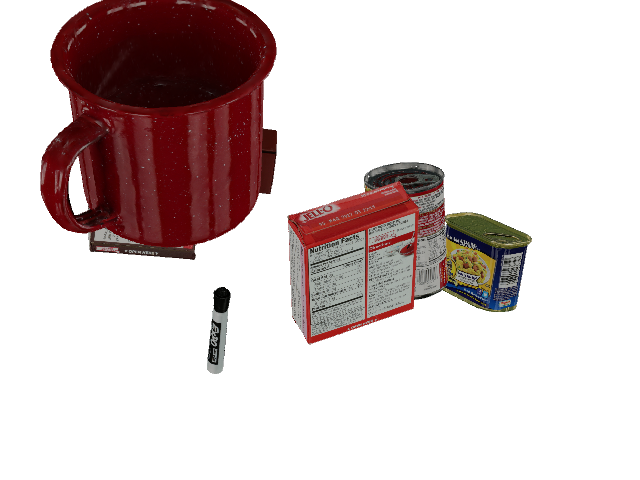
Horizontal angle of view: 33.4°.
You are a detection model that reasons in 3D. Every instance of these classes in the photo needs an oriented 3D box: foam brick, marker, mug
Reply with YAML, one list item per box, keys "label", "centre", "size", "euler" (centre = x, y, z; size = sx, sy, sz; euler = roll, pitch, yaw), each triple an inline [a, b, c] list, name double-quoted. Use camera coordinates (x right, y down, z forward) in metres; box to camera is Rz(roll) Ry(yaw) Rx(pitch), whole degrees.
- label: "foam brick"
  centre: [-0.085, -0.086, 1.116]
  size: [0.078, 0.051, 0.053]
  euler: [5, 31, -2]
- label: "marker"
  centre: [-0.114, 0.101, 1.199]
  size: [0.020, 0.121, 0.020]
  euler: [6, 37, -5]
- label: "mug"
  centre: [-0.073, -0.045, 0.463]
  size: [0.093, 0.081, 0.117]
  euler: [27, 48, 22]

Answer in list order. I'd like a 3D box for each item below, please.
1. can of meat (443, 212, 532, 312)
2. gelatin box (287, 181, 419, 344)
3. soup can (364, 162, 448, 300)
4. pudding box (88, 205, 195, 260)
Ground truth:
- label: "can of meat"
  centre: [0.180, 0.024, 1.191]
  size: [0.057, 0.084, 0.102]
  euler: [-8, 24, -36]
- label: "gelatin box"
  centre: [0.019, 0.014, 0.637]
  size: [0.073, 0.089, 0.030]
  euler: [-18, 46, -16]
- label: "soup can"
  centre: [0.075, -0.008, 0.917]
  size: [0.068, 0.102, 0.068]
  euler: [-5, 23, 2]
- label: "pudding box"
  centre: [-0.149, -0.029, 0.898]
  size: [0.090, 0.039, 0.113]
  euler: [4, 32, -13]
